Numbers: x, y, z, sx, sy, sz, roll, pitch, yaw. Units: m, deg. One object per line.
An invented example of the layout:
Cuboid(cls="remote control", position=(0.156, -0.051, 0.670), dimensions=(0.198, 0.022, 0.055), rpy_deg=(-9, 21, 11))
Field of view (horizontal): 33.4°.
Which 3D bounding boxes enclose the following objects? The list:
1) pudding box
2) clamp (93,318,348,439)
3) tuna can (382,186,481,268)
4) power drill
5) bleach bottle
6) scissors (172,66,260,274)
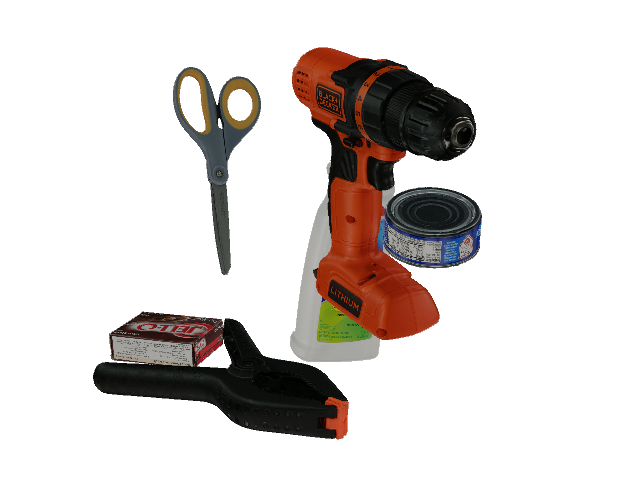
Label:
Cuboid(cls="pudding box", position=(-0.186, 0.120, 1.294), dimensions=(0.114, 0.039, 0.090), rpy_deg=(2, 13, 18))
Cuboid(cls="clamp", position=(-0.058, 0.113, 0.880), dimensions=(0.210, 0.036, 0.164), rpy_deg=(12, 20, 31))
Cuboid(cls="tuna can", position=(0.097, -0.013, 0.932), dimensions=(0.086, 0.034, 0.086), rpy_deg=(0, 32, 0))
Cuboid(cls="power drill", position=(0.044, -0.031, 0.733), dimensions=(0.057, 0.188, 0.185), rpy_deg=(-14, 26, -25))
Cuboid(cls="bleach bottle", position=(0.026, 0.006, 1.169), dimensions=(0.102, 0.251, 0.068), rpy_deg=(0, 17, -15))
Cuboid(cls="scissors", position=(-0.084, -0.075, 1.032), dimensions=(0.096, 0.202, 0.016), rpy_deg=(-18, -4, -24))
